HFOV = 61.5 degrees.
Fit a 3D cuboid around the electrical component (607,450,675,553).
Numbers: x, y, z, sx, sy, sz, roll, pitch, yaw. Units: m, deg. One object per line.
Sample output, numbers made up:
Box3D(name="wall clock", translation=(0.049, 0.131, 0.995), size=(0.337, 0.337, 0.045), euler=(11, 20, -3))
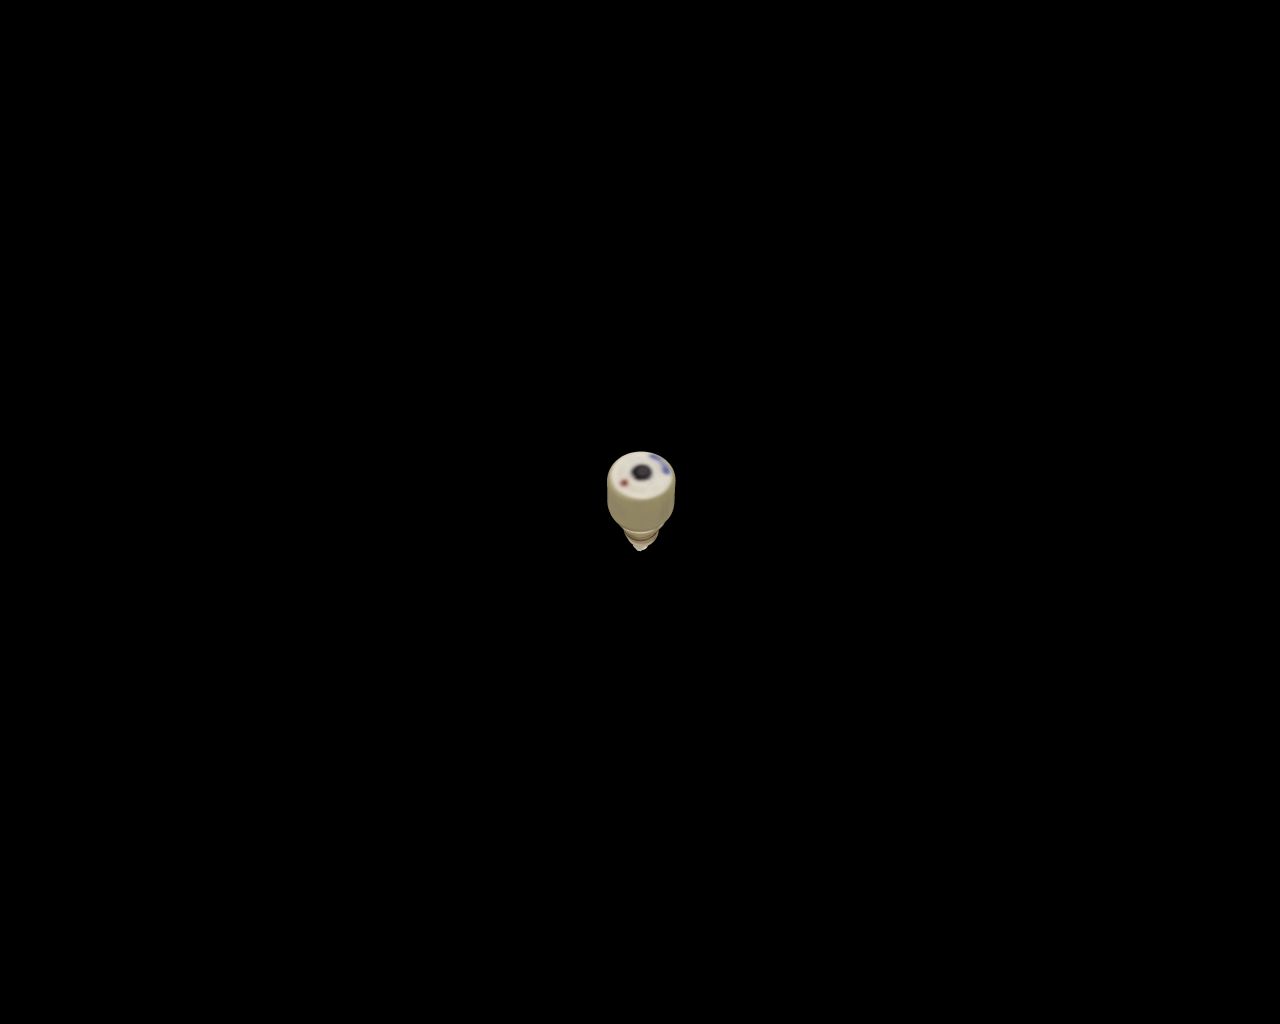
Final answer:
Box3D(name="electrical component", translation=(0.001, -0.003, 0.650), size=(0.040, 0.040, 0.078), euler=(0, -37, 0))
